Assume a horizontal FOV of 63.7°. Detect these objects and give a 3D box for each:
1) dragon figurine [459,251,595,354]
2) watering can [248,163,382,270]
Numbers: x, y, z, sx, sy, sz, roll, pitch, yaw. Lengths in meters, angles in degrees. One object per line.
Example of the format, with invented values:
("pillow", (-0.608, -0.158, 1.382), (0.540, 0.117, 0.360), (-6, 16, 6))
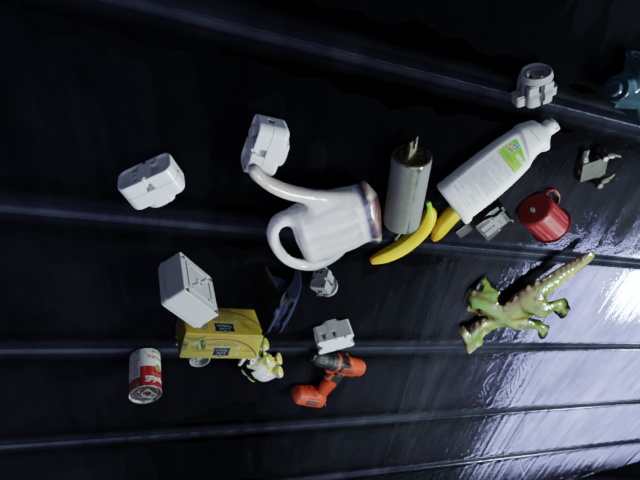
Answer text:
("dragon figurine", (0.500, 0.155, 1.342), (0.242, 0.401, 0.125), (10, 35, -17))
("watering can", (0.003, -0.048, 0.952), (0.224, 0.106, 0.340), (-20, -34, -2))
